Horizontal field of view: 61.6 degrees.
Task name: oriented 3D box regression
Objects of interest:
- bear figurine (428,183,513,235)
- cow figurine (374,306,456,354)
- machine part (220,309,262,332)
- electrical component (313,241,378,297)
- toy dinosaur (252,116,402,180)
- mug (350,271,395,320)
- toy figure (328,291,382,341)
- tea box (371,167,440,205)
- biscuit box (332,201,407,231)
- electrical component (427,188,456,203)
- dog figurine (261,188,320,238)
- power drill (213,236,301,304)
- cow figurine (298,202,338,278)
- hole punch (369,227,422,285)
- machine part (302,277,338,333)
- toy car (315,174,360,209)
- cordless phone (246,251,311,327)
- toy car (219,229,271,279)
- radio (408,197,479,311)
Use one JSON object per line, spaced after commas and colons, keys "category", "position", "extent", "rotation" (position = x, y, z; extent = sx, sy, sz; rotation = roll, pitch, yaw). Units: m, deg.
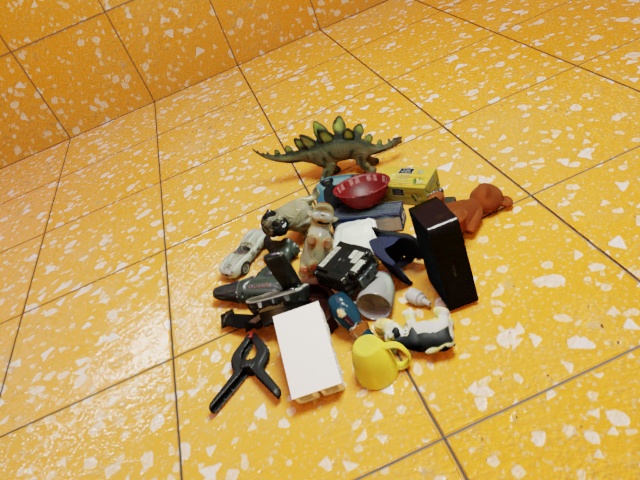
{"category": "bear figurine", "position": [0.380, -0.091, 1.340], "extent": [0.196, 0.131, 0.120], "rotation": [-35, 54, -7]}
{"category": "cow figurine", "position": [0.195, 0.200, 1.121], "extent": [0.167, 0.068, 0.098], "rotation": [-10, 44, 17]}
{"category": "machine part", "position": [-0.184, 0.197, 1.331], "extent": [0.139, 0.039, 0.084], "rotation": [-3, 22, 30]}
{"category": "electrical component", "position": [0.066, 0.068, 1.251], "extent": [0.115, 0.058, 0.134], "rotation": [-46, 37, -22]}
{"category": "toy dinosaur", "position": [0.025, -0.281, 1.702], "extent": [0.472, 0.198, 0.105], "rotation": [-11, 35, 12]}
{"category": "mug", "position": [0.126, 0.124, 1.248], "extent": [0.110, 0.080, 0.107], "rotation": [-13, 27, 31]}
{"category": "toy figure", "position": [0.077, 0.184, 1.184], "extent": [0.064, 0.057, 0.154], "rotation": [-20, 63, -36]}
{"category": "tea box", "position": [0.245, -0.156, 1.536], "extent": [0.170, 0.068, 0.098], "rotation": [5, 45, 34]}
{"category": "biscuit box", "position": [0.132, -0.058, 1.479], "extent": [0.203, 0.059, 0.063], "rotation": [-4, 40, 23]}
{"category": "electrical component", "position": [0.323, -0.095, 1.437], "extent": [0.078, 0.045, 0.102], "rotation": [1, 43, 31]}
{"category": "dog figurine", "position": [-0.085, -0.050, 1.495], "extent": [0.190, 0.172, 0.121], "rotation": [-22, 64, -21]}
{"category": "power drill", "position": [-0.155, 0.083, 1.438], "extent": [0.232, 0.085, 0.207], "rotation": [1, 39, 27]}
{"category": "cow figurine", "position": [-0.003, -0.004, 1.388], "extent": [0.085, 0.194, 0.127], "rotation": [10, 20, -5]}
{"category": "hole punch", "position": [0.178, 0.040, 1.282], "extent": [0.116, 0.142, 0.092], "rotation": [13, 70, 45]}
{"category": "machine part", "position": [-0.032, 0.172, 1.281], "extent": [0.179, 0.056, 0.179], "rotation": [-14, 38, 12]}
{"category": "toy car", "position": [0.058, -0.147, 1.599], "extent": [0.162, 0.109, 0.103], "rotation": [-18, 18, -8]}
{"category": "cordless phone", "position": [-0.110, 0.103, 1.211], "extent": [0.147, 0.184, 0.089], "rotation": [-15, 44, 12]}
{"category": "toy car", "position": [-0.212, 0.033, 1.549], "extent": [0.074, 0.056, 0.202], "rotation": [7, 46, 34]}
{"category": "radio", "position": [0.266, 0.028, 1.163], "extent": [0.073, 0.229, 0.131], "rotation": [-22, 31, 0]}
